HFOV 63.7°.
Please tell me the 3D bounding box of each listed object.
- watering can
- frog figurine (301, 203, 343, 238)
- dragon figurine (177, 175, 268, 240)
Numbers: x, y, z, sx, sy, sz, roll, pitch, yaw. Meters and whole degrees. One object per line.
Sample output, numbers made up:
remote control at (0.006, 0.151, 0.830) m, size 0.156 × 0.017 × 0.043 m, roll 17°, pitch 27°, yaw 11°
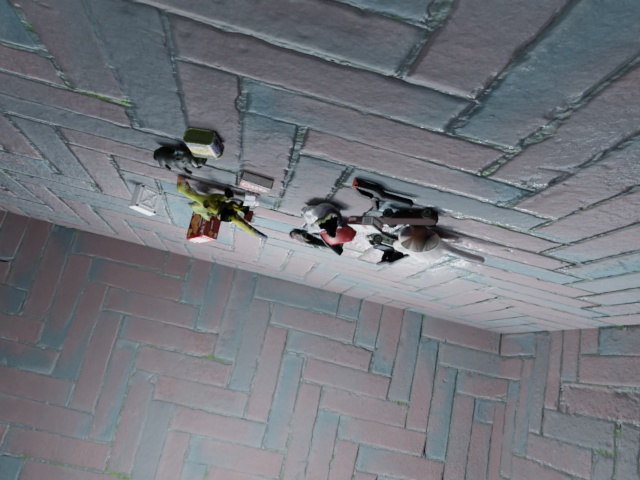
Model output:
watering can at (0.437, 0.027, 1.959) m, size 0.348 × 0.105 × 0.221 m, roll 6°, pitch 164°, yaw 27°
frog figurine at (0.006, -0.097, 1.935) m, size 0.137 × 0.121 × 0.162 m, roll 13°, pitch -157°, yaw -35°
dragon figurine at (-0.409, -0.116, 2.054) m, size 0.242 × 0.124 × 0.404 m, roll 3°, pitch 146°, yaw 48°
